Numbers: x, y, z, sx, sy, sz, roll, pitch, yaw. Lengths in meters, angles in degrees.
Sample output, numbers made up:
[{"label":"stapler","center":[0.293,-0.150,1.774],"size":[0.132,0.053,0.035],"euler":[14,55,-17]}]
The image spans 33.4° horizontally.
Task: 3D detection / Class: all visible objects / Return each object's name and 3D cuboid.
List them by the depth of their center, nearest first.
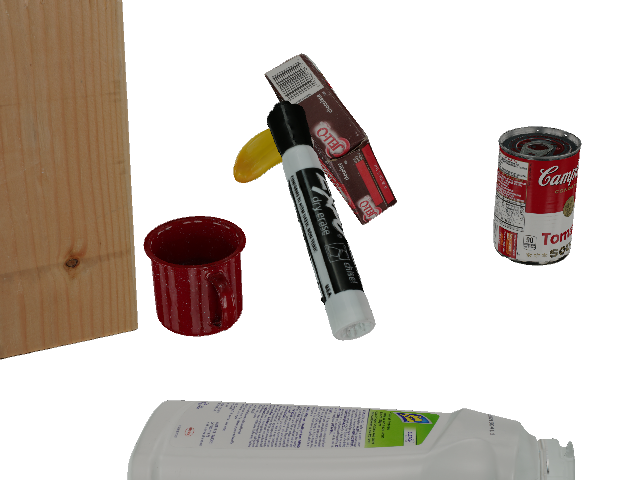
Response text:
[{"label":"marker","center":[-0.002,-0.013,0.479],"size":[0.020,0.121,0.020],"euler":[-14,-28,-8]},{"label":"wood block","center":[-0.165,-0.049,0.612],"size":[0.090,0.206,0.090],"euler":[-11,26,-27]},{"label":"bleach bottle","center":[0.022,0.136,0.628],"size":[0.251,0.068,0.102],"euler":[-1,17,6]},{"label":"pudding box","center":[0.009,-0.079,0.826],"size":[0.039,0.113,0.090],"euler":[-31,-36,-1]},{"label":"soup can","center":[0.184,-0.038,0.915],"size":[0.068,0.102,0.068],"euler":[-1,27,0]},{"label":"mug","center":[-0.107,0.040,0.981],"size":[0.093,0.081,0.117],"euler":[-18,35,-27]},{"label":"banana","center":[-0.022,-0.095,1.123],"size":[0.197,0.037,0.070],"euler":[-7,49,-42]}]
